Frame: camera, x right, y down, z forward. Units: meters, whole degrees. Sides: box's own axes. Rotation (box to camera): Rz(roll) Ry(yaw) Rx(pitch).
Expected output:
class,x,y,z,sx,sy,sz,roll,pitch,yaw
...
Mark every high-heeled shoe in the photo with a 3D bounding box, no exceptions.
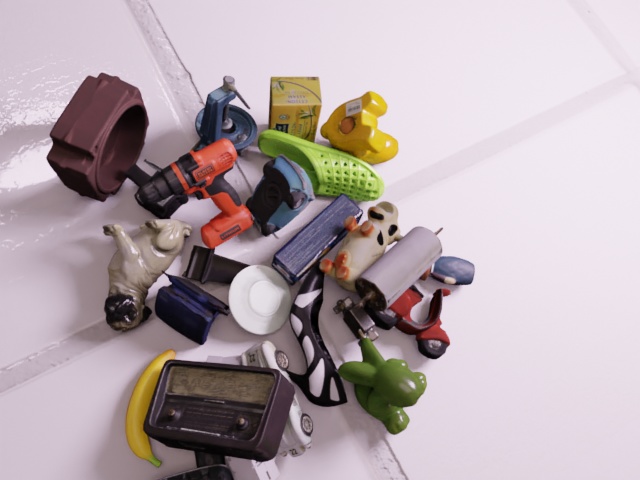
class,x,y,z,sx,sy,sz,roll,pitch,yaw
high-heeled shoe,0.013,0.171,0.981,0.145,0.086,0.248,18,81,8

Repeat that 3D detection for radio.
class,x,y,z,sx,sy,sz,roll,pitch,yaw
radio,-0.166,0.274,0.873,0.230,0.073,0.131,-2,54,24

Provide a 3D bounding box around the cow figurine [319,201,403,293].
class,x,y,z,sx,sy,sz,roll,pitch,yaw
cow figurine,0.095,0.011,1.029,0.086,0.127,0.195,16,70,42

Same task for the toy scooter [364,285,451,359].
class,x,y,z,sx,sy,sz,roll,pitch,yaw
toy scooter,0.180,0.128,1.024,0.184,0.075,0.135,32,71,1

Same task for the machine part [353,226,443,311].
class,x,y,z,sx,sy,sz,roll,pitch,yaw
machine part,0.145,0.050,0.981,0.079,0.079,0.243,45,63,9

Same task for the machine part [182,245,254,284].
class,x,y,z,sx,sy,sz,roll,pitch,yaw
machine part,-0.186,0.056,1.027,0.139,0.039,0.084,16,65,1

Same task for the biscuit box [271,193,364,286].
class,x,y,z,sx,sy,sz,roll,pitch,yaw
biscuit box,-0.002,-0.003,1.045,0.063,0.059,0.203,44,66,9

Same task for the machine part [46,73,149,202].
class,x,y,z,sx,sy,sz,roll,pitch,yaw
machine part,-0.401,-0.186,0.997,0.087,0.201,0.201,24,70,-1

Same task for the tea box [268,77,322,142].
class,x,y,z,sx,sy,sz,roll,pitch,yaw
tea box,-0.053,-0.250,1.076,0.098,0.169,0.068,-3,72,-6

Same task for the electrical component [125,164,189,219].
class,x,y,z,sx,sy,sz,roll,pitch,yaw
electrical component,-0.327,-0.095,1.056,0.119,0.047,0.075,34,71,6

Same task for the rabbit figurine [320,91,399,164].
class,x,y,z,sx,sy,sz,roll,pitch,yaw
rabbit figurine,0.090,-0.197,1.095,0.162,0.173,0.122,-22,67,33

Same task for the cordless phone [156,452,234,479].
class,x,y,z,sx,sy,sz,roll,pitch,yaw
cordless phone,-0.223,0.384,0.898,0.147,0.088,0.184,-12,62,-9

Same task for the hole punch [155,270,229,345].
class,x,y,z,sx,sy,sz,roll,pitch,yaw
hole punch,-0.236,0.124,0.960,0.142,0.115,0.092,34,79,6

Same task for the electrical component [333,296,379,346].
class,x,y,z,sx,sy,sz,roll,pitch,yaw
electrical component,0.064,0.151,0.998,0.045,0.078,0.102,-30,79,-23

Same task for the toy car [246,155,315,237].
class,x,y,z,sx,sy,sz,roll,pitch,yaw
toy car,-0.066,-0.082,1.047,0.103,0.161,0.109,-8,51,-48

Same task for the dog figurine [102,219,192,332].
class,x,y,z,sx,sy,sz,roll,pitch,yaw
dog figurine,-0.314,0.062,0.989,0.172,0.121,0.190,-9,89,-11

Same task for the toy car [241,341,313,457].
class,x,y,z,sx,sy,sz,roll,pitch,yaw
toy car,-0.075,0.276,0.934,0.073,0.056,0.201,-29,76,26

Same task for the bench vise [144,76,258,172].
class,x,y,z,sx,sy,sz,roll,pitch,yaw
bench vise,-0.202,-0.203,1.018,0.129,0.240,0.224,44,56,12

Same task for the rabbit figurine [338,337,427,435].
class,x,y,z,sx,sy,sz,roll,pitch,yaw
rabbit figurine,0.120,0.240,0.927,0.159,0.170,0.121,41,71,7

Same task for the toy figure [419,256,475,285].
class,x,y,z,sx,sy,sz,roll,pitch,yaw
toy figure,0.226,0.055,1.063,0.155,0.064,0.057,11,107,2
